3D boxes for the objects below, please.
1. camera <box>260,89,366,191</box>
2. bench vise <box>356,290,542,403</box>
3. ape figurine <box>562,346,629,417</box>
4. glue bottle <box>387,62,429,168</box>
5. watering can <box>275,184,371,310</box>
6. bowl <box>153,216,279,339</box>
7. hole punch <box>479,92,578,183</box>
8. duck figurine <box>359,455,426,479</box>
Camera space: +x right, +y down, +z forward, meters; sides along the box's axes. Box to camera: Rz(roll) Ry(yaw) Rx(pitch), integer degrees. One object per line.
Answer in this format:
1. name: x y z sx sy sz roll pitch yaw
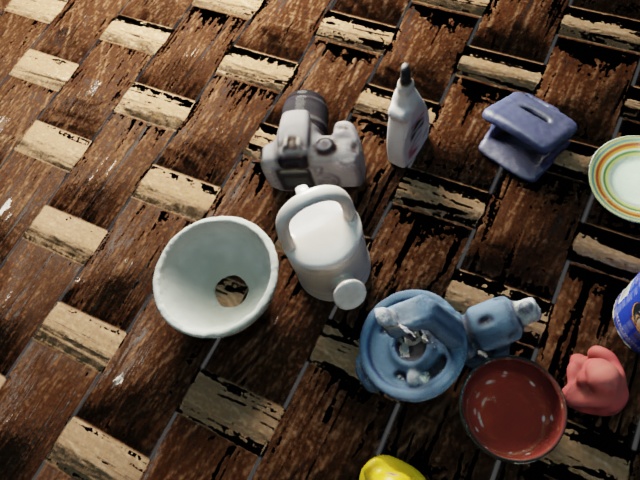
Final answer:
1. camera: -0.010 -0.150 0.814 0.143 0.101 0.137 -1 65 10
2. bench vise: 0.127 0.086 0.611 0.207 0.220 0.121 -33 64 -6
3. ape figurine: 0.300 0.152 0.620 0.078 0.092 0.076 -32 64 -6
4. glue bottle: 0.115 -0.171 0.760 0.037 0.173 0.078 25 72 20
5. watering can: 0.008 0.001 0.687 0.101 0.194 0.172 -44 65 -11
6. bowl: -0.127 0.057 0.752 0.167 0.075 0.167 -4 64 9
7. hole punch: 0.278 -0.152 0.768 0.108 0.091 0.101 39 77 24
8. duck figurine: 0.081 0.275 0.605 0.077 0.086 0.104 -35 64 -7
